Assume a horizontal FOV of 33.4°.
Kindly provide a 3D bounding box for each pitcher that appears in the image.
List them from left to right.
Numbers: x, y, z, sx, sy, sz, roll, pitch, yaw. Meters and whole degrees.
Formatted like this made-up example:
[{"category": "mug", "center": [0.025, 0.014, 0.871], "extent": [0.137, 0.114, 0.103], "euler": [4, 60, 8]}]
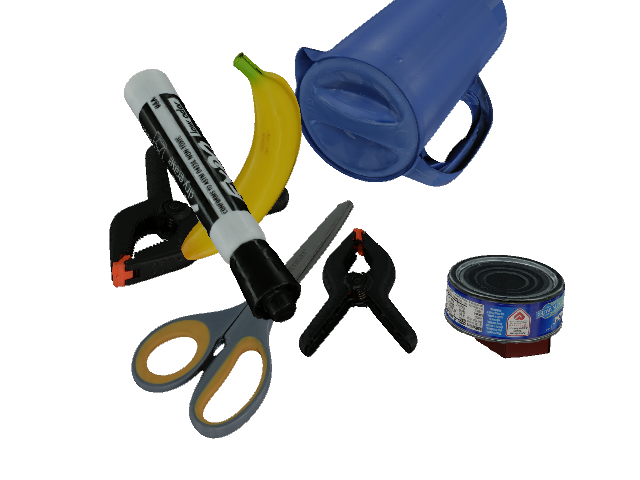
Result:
[{"category": "pitcher", "center": [0.097, -0.166, 1.050], "extent": [0.145, 0.149, 0.242], "euler": [8, 39, 34]}]

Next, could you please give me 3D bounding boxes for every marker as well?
[{"category": "marker", "center": [-0.040, -0.018, 0.388], "extent": [0.020, 0.121, 0.020], "euler": [-23, -33, -17]}]

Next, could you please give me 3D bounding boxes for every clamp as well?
[{"category": "clamp", "center": [-0.151, -0.026, 1.055], "extent": [0.165, 0.036, 0.209], "euler": [24, 41, 21]}, {"category": "clamp", "center": [0.050, 0.058, 1.136], "extent": [0.120, 0.171, 0.039], "euler": [8, -40, 7]}]

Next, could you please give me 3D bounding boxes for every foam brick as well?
[{"category": "foam brick", "center": [0.180, 0.063, 0.986], "extent": [0.051, 0.078, 0.053], "euler": [-7, 19, -24]}]

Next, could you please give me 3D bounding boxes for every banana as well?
[{"category": "banana", "center": [-0.058, -0.059, 0.859], "extent": [0.069, 0.198, 0.037], "euler": [17, 33, -5]}]

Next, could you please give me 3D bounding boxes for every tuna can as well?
[{"category": "tuna can", "center": [0.134, 0.041, 0.777], "extent": [0.086, 0.034, 0.086], "euler": [1, 22, 0]}]

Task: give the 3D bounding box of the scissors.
[{"category": "scissors", "center": [-0.051, 0.037, 0.685], "extent": [0.096, 0.201, 0.016], "euler": [11, -41, 13]}]
